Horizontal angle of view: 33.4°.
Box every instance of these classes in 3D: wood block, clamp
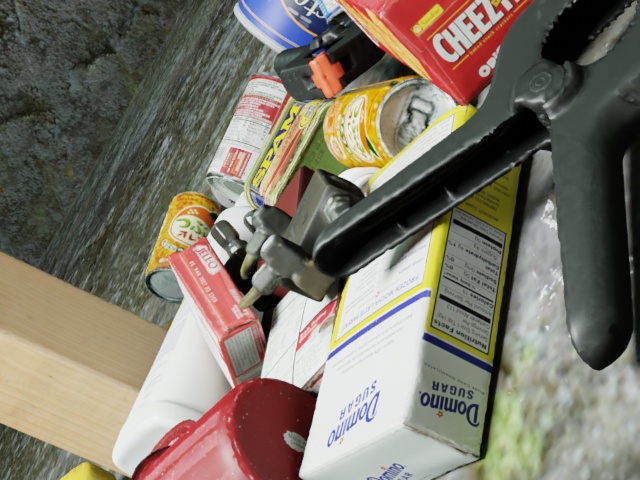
[{"bbox_3d":[-0.203,0.100,0.847,0.090,0.206,0.091,-53,20,29],"label":"wood block"},{"bbox_3d":[0.021,-0.139,0.764,0.120,0.039,0.171,-34,17,8],"label":"clamp"},{"bbox_3d":[0.102,-0.047,0.431,0.210,0.036,0.165,-52,37,-7],"label":"clamp"}]

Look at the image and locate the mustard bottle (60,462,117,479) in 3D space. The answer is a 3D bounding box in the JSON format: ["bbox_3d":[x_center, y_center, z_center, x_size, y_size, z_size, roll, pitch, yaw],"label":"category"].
[{"bbox_3d":[-0.190,0.250,0.832,0.096,0.058,0.192,-58,16,0],"label":"mustard bottle"}]

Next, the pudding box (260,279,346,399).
[{"bbox_3d":[0.002,0.059,0.598,0.090,0.039,0.113,-50,18,37],"label":"pudding box"}]

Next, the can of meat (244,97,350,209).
[{"bbox_3d":[-0.004,-0.054,0.764,0.102,0.057,0.084,-62,19,1],"label":"can of meat"}]

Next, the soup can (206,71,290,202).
[{"bbox_3d":[-0.049,-0.084,0.918,0.102,0.068,0.069,-67,17,-13],"label":"soup can"}]

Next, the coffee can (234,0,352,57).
[{"bbox_3d":[0.003,-0.235,0.940,0.140,0.102,0.103,-55,18,21],"label":"coffee can"}]

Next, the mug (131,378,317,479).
[{"bbox_3d":[-0.031,0.131,0.519,0.082,0.093,0.117,-46,53,31],"label":"mug"}]

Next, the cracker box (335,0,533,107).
[{"bbox_3d":[0.088,-0.170,0.580,0.164,0.072,0.214,-44,20,7],"label":"cracker box"}]

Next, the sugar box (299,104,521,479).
[{"bbox_3d":[0.046,0.029,0.506,0.093,0.048,0.176,-40,31,52],"label":"sugar box"}]

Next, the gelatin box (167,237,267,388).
[{"bbox_3d":[-0.060,0.051,0.677,0.073,0.030,0.089,54,166,33],"label":"gelatin box"}]

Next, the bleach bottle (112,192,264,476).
[{"bbox_3d":[-0.075,0.056,0.794,0.103,0.068,0.250,-44,22,46],"label":"bleach bottle"}]

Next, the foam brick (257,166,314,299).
[{"bbox_3d":[-0.004,0.001,0.682,0.051,0.053,0.078,-52,20,30],"label":"foam brick"}]

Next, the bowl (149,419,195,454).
[{"bbox_3d":[-0.087,0.190,0.627,0.162,0.055,0.162,-54,19,27],"label":"bowl"}]

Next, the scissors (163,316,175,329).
[{"bbox_3d":[-0.176,0.133,1.045,0.202,0.016,0.096,-41,27,51],"label":"scissors"}]

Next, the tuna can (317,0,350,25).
[{"bbox_3d":[0.037,-0.203,0.834,0.086,0.034,0.086,-27,3,1],"label":"tuna can"}]
